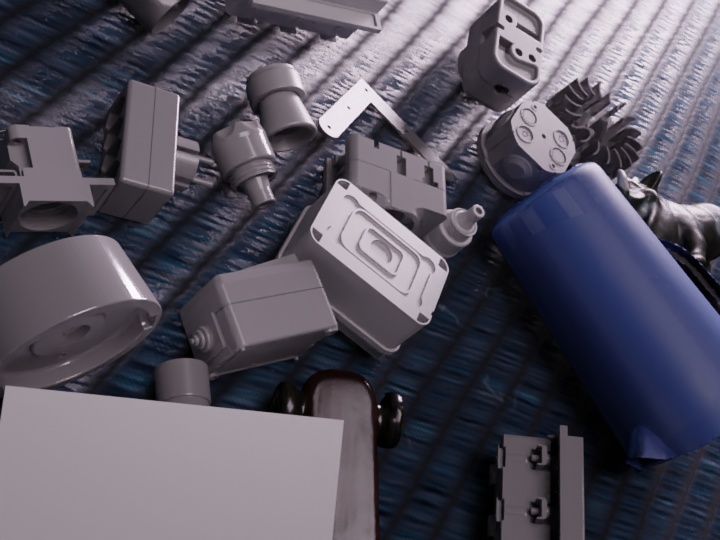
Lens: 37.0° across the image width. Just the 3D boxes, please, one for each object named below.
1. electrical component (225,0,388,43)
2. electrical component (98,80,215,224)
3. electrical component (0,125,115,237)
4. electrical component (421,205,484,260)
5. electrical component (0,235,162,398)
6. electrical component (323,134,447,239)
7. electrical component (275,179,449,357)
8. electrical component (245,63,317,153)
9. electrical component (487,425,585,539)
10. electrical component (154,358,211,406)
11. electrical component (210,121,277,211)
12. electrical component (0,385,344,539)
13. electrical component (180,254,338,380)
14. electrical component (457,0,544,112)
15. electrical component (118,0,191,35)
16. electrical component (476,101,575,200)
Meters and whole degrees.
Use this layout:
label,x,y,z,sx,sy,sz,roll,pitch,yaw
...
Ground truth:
label,x,y,z,sx,sy,sz,roll,pitch,yaw
electrical component,-0.048,-0.231,0.885,0.121,0.063,0.078,4,64,-34
electrical component,-0.136,-0.077,0.749,0.076,0.047,0.083,15,58,-29
electrical component,-0.206,-0.058,0.694,0.081,0.042,0.063,-2,64,-37
electrical component,0.077,-0.034,0.867,0.035,0.061,0.035,17,57,-28
electrical component,-0.178,0.021,0.629,0.108,0.108,0.060,-17,70,-40
electrical component,0.019,-0.059,0.847,0.089,0.050,0.055,17,57,-27
electrical component,0.000,0.000,0.791,0.113,0.057,0.078,39,42,-12
electrical component,-0.062,-0.125,0.830,0.045,0.045,0.055,-4,68,-37
electrical component,0.127,0.183,0.778,0.063,0.078,0.121,6,58,1
electrical component,-0.111,0.089,0.681,0.044,0.044,0.065,10,56,-31
electrical component,-0.082,-0.075,0.789,0.043,0.043,0.062,-14,76,-39
electrical component,-0.111,0.128,0.608,0.186,0.060,0.105,8,81,-17
electrical component,-0.075,0.031,0.723,0.096,0.062,0.061,-10,72,-39
electrical component,0.130,-0.197,0.995,0.054,0.059,0.095,26,53,-21
electrical component,-0.159,-0.229,0.818,0.077,0.043,0.079,47,48,-5
electrical component,0.149,-0.108,0.966,0.080,0.051,0.080,17,57,-28
